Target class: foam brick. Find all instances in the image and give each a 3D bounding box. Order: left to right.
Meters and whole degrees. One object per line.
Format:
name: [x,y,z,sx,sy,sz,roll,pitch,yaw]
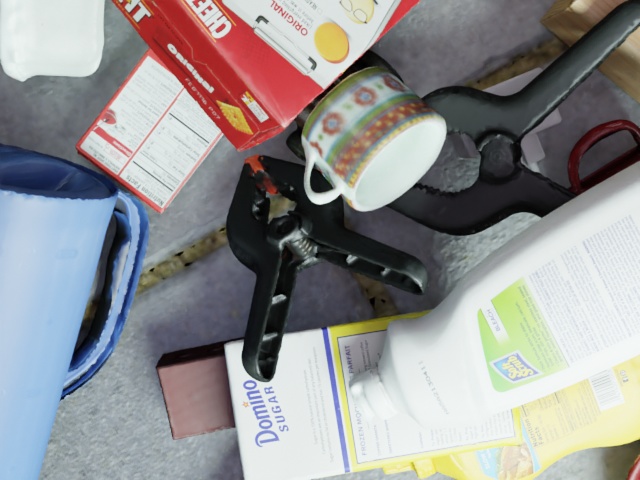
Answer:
foam brick: [-0.066,0.097,0.719,0.078,0.053,0.051,-12,93,-2]

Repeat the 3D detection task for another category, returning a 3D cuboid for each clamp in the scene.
clamp: [-0.004,0.001,0.667,0.120,0.171,0.039,-20,139,4]
clamp: [0.118,-0.063,0.667,0.210,0.036,0.164,1,95,19]

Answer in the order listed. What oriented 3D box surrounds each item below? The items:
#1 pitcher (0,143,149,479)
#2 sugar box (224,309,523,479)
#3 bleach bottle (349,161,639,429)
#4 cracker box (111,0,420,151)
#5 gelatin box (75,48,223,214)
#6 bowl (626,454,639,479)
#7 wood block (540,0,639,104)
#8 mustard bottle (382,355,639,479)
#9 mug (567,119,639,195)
pitcher: [-0.207,0.064,0.673,0.149,0.145,0.243,14,103,-1]
sugar box: [0.033,0.096,0.672,0.176,0.048,0.093,-8,84,-1]
bleach bottle: [0.129,0.032,0.609,0.251,0.068,0.102,-27,90,10]
cracker box: [-0.021,-0.183,0.646,0.164,0.072,0.213,50,61,-11]
gelatin box: [-0.109,-0.074,0.719,0.073,0.030,0.089,37,92,-5]
bowl: [0.277,0.186,0.736,0.162,0.055,0.162,0,93,-2]
wood block: [0.261,-0.119,0.701,0.206,0.090,0.091,39,92,-4]
mustard bottle: [0.129,0.116,0.725,0.191,0.058,0.096,-22,95,-1]
mug: [0.204,-0.024,0.702,0.081,0.093,0.117,-31,113,5]
